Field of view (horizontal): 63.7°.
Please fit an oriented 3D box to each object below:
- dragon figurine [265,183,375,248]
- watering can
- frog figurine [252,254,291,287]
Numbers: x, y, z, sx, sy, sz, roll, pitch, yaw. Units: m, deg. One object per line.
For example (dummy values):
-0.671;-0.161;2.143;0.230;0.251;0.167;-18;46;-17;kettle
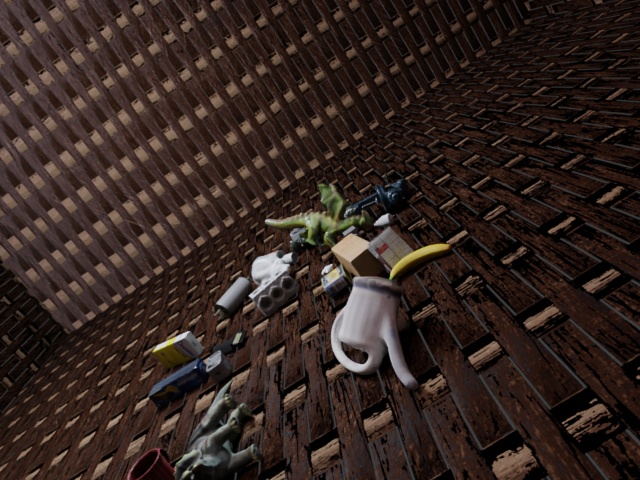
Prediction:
0.006;-0.097;1.928;0.123;0.411;0.241;-34;-36;-76;dragon figurine
0.130;0.195;1.149;0.347;0.103;0.226;2;73;62;watering can
-0.190;0.126;2.001;0.160;0.122;0.138;10;80;56;frog figurine
